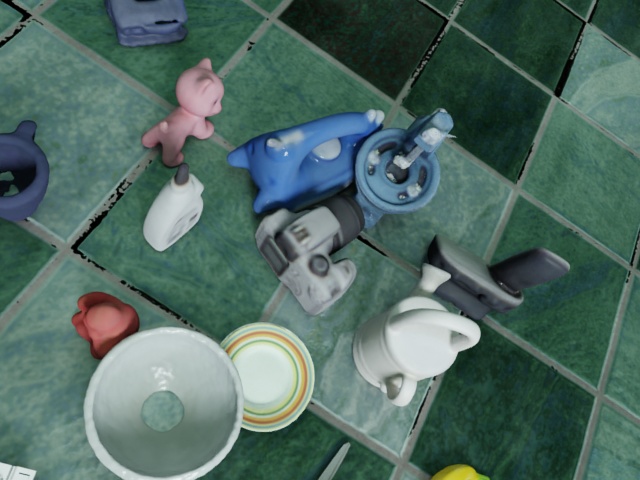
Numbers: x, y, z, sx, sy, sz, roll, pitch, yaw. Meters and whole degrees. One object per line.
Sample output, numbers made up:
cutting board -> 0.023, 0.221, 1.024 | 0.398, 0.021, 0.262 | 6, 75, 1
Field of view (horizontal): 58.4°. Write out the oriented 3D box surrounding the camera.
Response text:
camera -> 0.007, 0.003, 0.762 | 0.137, 0.100, 0.143 | -33, 83, -28

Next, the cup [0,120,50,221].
cup -> -0.355, -0.074, 0.664 | 0.092, 0.094, 0.118 | 18, 64, -12

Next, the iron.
iron -> 0.010, -0.135, 0.797 | 0.259, 0.141, 0.118 | -25, 79, -27

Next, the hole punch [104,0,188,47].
hole punch -> -0.246, -0.342, 0.816 | 0.109, 0.091, 0.101 | -17, 76, -25

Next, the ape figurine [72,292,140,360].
ape figurine -> -0.240, 0.092, 0.640 | 0.076, 0.092, 0.078 | 4, 68, -18

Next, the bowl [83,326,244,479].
bowl -> -0.172, 0.185, 0.637 | 0.168, 0.074, 0.167 | 7, 67, -17

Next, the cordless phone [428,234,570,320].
cordless phone -> 0.238, 0.029, 0.788 | 0.148, 0.184, 0.094 | 29, 62, -7

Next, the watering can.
watering can -> 0.120, 0.113, 0.706 | 0.101, 0.193, 0.173 | 2, 68, -19

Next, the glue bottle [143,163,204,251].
glue bottle -> -0.168, -0.046, 0.677 | 0.037, 0.173, 0.078 | 45, 61, 2

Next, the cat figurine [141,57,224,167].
cat figurine -> -0.174, -0.176, 0.759 | 0.067, 0.117, 0.128 | 37, 61, -2

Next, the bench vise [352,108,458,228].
bench vise -> 0.124, -0.134, 0.794 | 0.121, 0.219, 0.207 | 24, 63, -9
